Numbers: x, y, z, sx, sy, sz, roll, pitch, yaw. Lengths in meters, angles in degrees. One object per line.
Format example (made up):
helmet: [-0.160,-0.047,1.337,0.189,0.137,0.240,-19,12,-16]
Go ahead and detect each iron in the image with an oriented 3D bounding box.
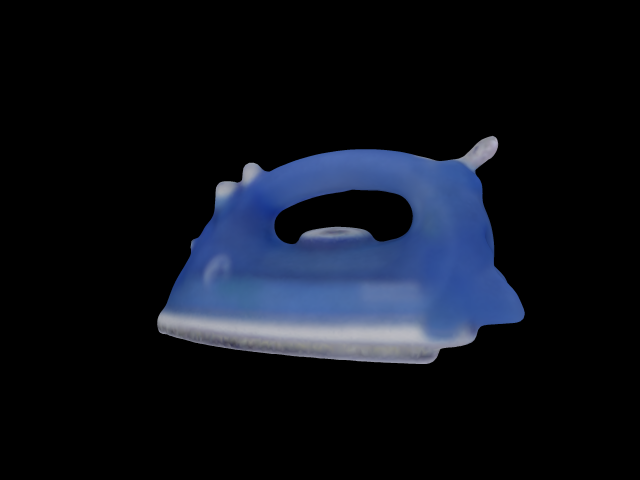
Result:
iron: [0.004,0.001,0.400,0.258,0.141,0.119,1,4,11]
